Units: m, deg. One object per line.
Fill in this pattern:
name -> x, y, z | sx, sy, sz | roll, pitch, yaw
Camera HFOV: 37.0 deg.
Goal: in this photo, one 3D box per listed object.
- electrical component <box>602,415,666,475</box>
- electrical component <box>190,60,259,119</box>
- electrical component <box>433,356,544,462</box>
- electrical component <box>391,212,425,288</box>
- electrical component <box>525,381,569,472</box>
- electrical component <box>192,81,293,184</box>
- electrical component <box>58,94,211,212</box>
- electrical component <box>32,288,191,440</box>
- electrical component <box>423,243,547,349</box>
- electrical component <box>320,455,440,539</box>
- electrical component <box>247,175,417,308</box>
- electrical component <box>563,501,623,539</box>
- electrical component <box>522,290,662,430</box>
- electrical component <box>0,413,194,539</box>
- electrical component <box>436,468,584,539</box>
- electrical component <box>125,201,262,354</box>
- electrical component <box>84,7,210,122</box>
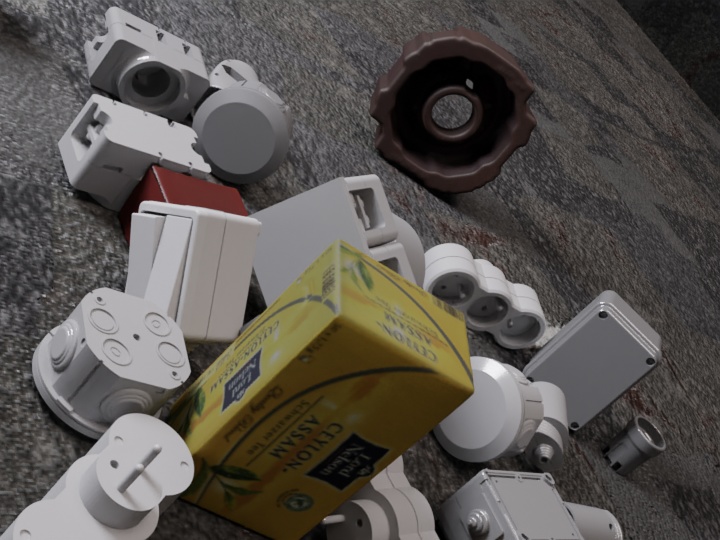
electrical component -> 0.256, 0.165, 1.007 | 0.040, 0.046, 0.040 | 33, 28, -20
electrical component -> -0.106, -0.144, 0.959 | 0.079, 0.043, 0.077 | 39, 27, -11
electrical component -> 0.099, 0.109, 0.836 | 0.051, 0.080, 0.080 | 14, 38, -53
electrical component -> 0.000, 0.000, 0.831 | 0.060, 0.108, 0.108 | 18, 36, -52
electrical component -> 0.155, 0.136, 0.914 | 0.043, 0.043, 0.081 | 37, 27, -13
electrical component -> -0.096, -0.116, 0.894 | 0.080, 0.080, 0.051 | 39, 21, -10
electrical component -> -0.163, -0.078, 0.769 | 0.089, 0.055, 0.050 | 16, 38, -44
electrical component -> -0.141, 0.054, 0.615 | 0.080, 0.051, 0.080 | 33, 28, -20
electrical component -> 0.113, 0.015, 1.021 | 0.138, 0.052, 0.073 | 29, 30, -28
electrical component -> 0.005, 0.159, 0.660 | 0.074, 0.052, 0.138 | 8, 44, -49
electrical component -> -0.010, 0.019, 0.748 | 0.062, 0.089, 0.150 | -16, 86, -61
electrical component -> 0.176, 0.206, 0.840 | 0.081, 0.043, 0.043 | 19, 35, -40
electrical component -> 0.215, 0.084, 0.994 | 0.078, 0.113, 0.057 | 45, 23, 3
electrical component -> -0.122, 0.112, 0.529 | 0.052, 0.073, 0.138 | 43, 26, -2
electrical component -> 0.099, 0.181, 0.750 | 0.096, 0.061, 0.061 | 14, 39, -45
electrical component -> -0.112, 0.007, 0.682 | 0.062, 0.096, 0.061 | 10, 1, 42
electrical component -> -0.175, -0.166, 0.888 | 0.089, 0.050, 0.055 | 21, 34, -38
